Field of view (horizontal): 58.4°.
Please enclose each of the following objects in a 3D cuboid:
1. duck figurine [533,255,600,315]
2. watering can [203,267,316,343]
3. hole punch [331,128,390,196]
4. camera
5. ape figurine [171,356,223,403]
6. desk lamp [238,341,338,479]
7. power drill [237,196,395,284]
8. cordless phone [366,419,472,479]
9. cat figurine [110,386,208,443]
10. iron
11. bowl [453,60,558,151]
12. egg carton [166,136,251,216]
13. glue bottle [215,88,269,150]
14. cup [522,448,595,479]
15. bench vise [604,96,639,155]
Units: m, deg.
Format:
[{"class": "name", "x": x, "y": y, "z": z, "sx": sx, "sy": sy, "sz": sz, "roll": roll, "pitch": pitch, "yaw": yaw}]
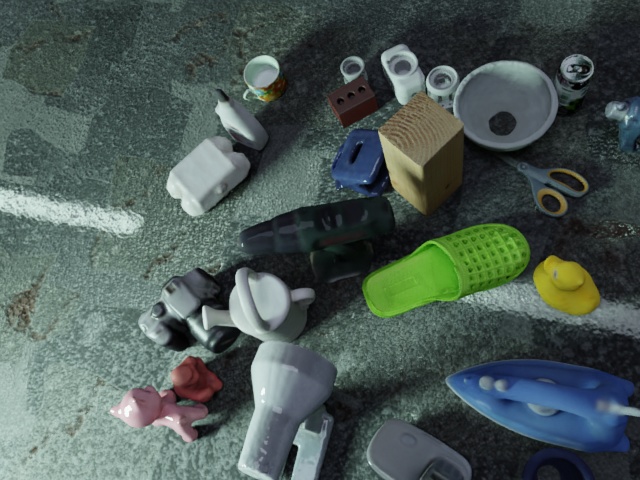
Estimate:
[{"class": "duck figurine", "x": 0.375, "y": 0.063, "z": 0.861, "sx": 0.077, "sy": 0.086, "sz": 0.104, "roll": -44, "pitch": 68, "yaw": -4}, {"class": "watering can", "x": -0.097, "y": 0.106, "z": 0.894, "sx": 0.173, "sy": 0.194, "sz": 0.100, "roll": -36, "pitch": 68, "yaw": -1}, {"class": "hole punch", "x": 0.074, "y": -0.138, "z": 0.993, "sx": 0.101, "sy": 0.091, "sz": 0.109, "roll": 21, "pitch": 78, "yaw": 18}, {"class": "camera", "x": -0.213, "y": 0.135, "z": 0.961, "sx": 0.136, "sy": 0.101, "sz": 0.143, "roll": 41, "pitch": 85, "yaw": 21}, {"class": "ape figurine", "x": -0.211, "y": 0.227, "z": 0.935, "sx": 0.076, "sy": 0.092, "sz": 0.078, "roll": -12, "pitch": 70, "yaw": 9}, {"class": "desk lamp", "x": -0.044, "y": 0.260, "z": 0.821, "sx": 0.117, "sy": 0.214, "sz": 0.203, "roll": 11, "pitch": 75, "yaw": 16}, {"class": "power drill", "x": 0.008, "y": 0.003, "z": 0.897, "sx": 0.229, "sy": 0.209, "sz": 0.075, "roll": -17, "pitch": 69, "yaw": 7}, {"class": "cordless phone", "x": 0.131, "y": 0.311, "z": 0.780, "sx": 0.147, "sy": 0.185, "sz": 0.094, "roll": 25, "pitch": 79, "yaw": 19}, {"class": "cat figurine", "x": -0.261, "y": 0.275, "z": 0.916, "sx": 0.127, "sy": 0.118, "sz": 0.067, "roll": 15, "pitch": 76, "yaw": 17}, {"class": "iron", "x": 0.303, "y": 0.218, "z": 0.796, "sx": 0.257, "sy": 0.142, "sz": 0.119, "roll": 8, "pitch": 74, "yaw": 15}, {"class": "bowl", "x": 0.311, "y": -0.215, "z": 0.973, "sx": 0.167, "sy": 0.075, "sz": 0.167, "roll": -4, "pitch": 71, "yaw": 12}, {"class": "egg carton", "x": -0.206, "y": -0.118, "z": 1.060, "sx": 0.150, "sy": 0.069, "sz": 0.107, "roll": -44, "pitch": 68, "yaw": -4}, {"class": "glue bottle", "x": -0.152, "y": -0.222, "z": 1.027, "sx": 0.078, "sy": 0.173, "sz": 0.037, "roll": 23, "pitch": 79, "yaw": 19}, {"class": "cup", "x": 0.316, "y": 0.343, "z": 0.776, "sx": 0.091, "sy": 0.095, "sz": 0.118, "roll": 7, "pitch": 74, "yaw": 15}, {"class": "bench vise", "x": 0.542, "y": -0.189, "z": 0.834, "sx": 0.207, "sy": 0.220, "sz": 0.121, "roll": -13, "pitch": 70, "yaw": 9}]
